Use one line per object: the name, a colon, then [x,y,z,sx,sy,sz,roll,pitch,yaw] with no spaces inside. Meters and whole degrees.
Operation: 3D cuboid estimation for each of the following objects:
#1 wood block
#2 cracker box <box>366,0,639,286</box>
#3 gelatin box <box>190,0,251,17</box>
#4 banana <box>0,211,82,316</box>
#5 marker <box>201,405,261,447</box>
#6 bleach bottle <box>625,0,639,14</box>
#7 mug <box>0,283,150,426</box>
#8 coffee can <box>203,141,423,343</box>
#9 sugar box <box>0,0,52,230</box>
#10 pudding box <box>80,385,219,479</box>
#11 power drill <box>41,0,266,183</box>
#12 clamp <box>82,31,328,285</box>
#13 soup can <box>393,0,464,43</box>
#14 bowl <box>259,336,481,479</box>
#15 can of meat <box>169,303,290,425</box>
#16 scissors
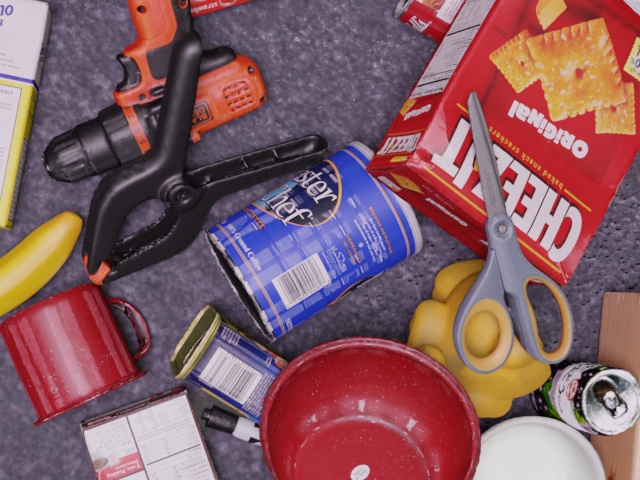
wood block: [0.285,0.150,0.889,0.090,0.091,0.206,7,87,-10]
cracker box: [0.159,-0.096,0.801,0.164,0.072,0.213,35,76,-19]
gelatin box: [-0.082,-0.221,0.846,0.089,0.030,0.073,-17,131,-10]
banana: [-0.269,0.038,0.809,0.197,0.037,0.069,-20,136,-15]
marker: [-0.039,0.162,0.866,0.121,0.020,0.020,22,84,-9]
bleach bottle: [0.211,-0.140,0.900,0.102,0.068,0.251,33,85,-12]
mug: [-0.181,0.081,0.815,0.117,0.093,0.081,-23,87,-41]
coffee can: [-0.005,0.001,0.835,0.140,0.103,0.103,-32,94,-10]
sugar box: [-0.268,-0.103,0.820,0.093,0.048,0.176,11,83,-8]
pudding box: [-0.129,0.182,0.840,0.090,0.039,0.113,-19,93,-11]
power drill: [-0.151,-0.147,0.804,0.184,0.057,0.187,-25,122,-7]
clamp: [-0.101,-0.043,0.827,0.164,0.036,0.210,28,110,-39]
soup can: [0.121,-0.189,0.882,0.102,0.068,0.068,28,83,-9]
bowl: [0.032,0.151,0.746,0.162,0.055,0.162,3,110,8]
can of meat: [-0.064,0.098,0.822,0.084,0.102,0.057,34,86,-10]
scissors: [0.111,0.008,0.741,0.096,0.016,0.201,-31,104,-6]
